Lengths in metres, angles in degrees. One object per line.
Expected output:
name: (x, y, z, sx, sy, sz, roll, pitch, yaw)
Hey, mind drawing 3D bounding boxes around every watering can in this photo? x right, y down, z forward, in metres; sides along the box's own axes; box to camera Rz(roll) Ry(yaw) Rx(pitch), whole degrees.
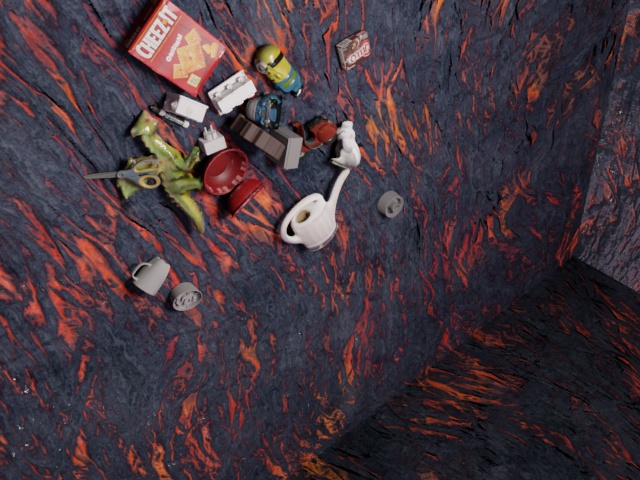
watering can: (0.006, -0.096, 1.899, 0.350, 0.105, 0.220, -40, 138, -10)

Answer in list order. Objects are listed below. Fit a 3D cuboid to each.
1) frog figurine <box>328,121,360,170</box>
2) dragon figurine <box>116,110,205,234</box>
frog figurine: (0.098, -0.333, 1.813, 0.159, 0.123, 0.137, -68, 168, 6)
dragon figurine: (-0.456, -0.172, 1.482, 0.243, 0.124, 0.401, -6, 122, -17)
